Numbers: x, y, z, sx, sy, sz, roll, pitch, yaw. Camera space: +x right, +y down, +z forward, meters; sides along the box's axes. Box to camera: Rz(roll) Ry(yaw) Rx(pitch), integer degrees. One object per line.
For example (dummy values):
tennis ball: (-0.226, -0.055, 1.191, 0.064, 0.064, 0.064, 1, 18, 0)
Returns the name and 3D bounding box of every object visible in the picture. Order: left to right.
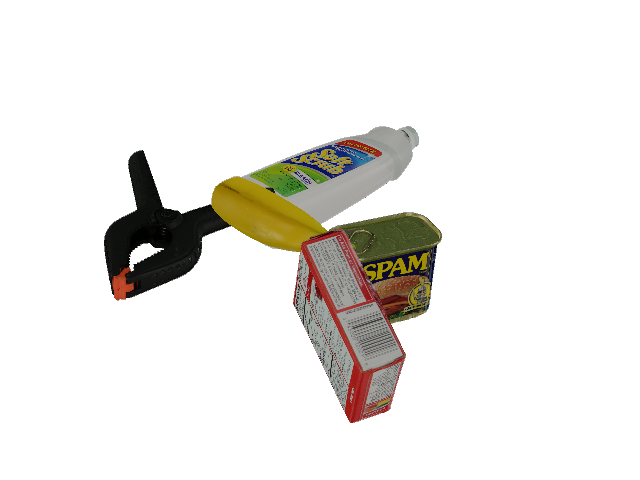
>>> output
clamp: (-0.160, -0.018, 1.059, 0.165, 0.036, 0.209, 20, 41, 17)
banana: (-0.048, -0.019, 0.806, 0.069, 0.037, 0.198, 37, -4, -29)
bleach bottle: (0.014, -0.080, 1.274, 0.250, 0.068, 0.103, -30, 45, -30)
gelatin box: (0.015, 0.049, 0.611, 0.030, 0.089, 0.073, -18, -29, -15)
can of meat: (0.056, 0.030, 0.977, 0.102, 0.084, 0.057, -11, 36, -22)
